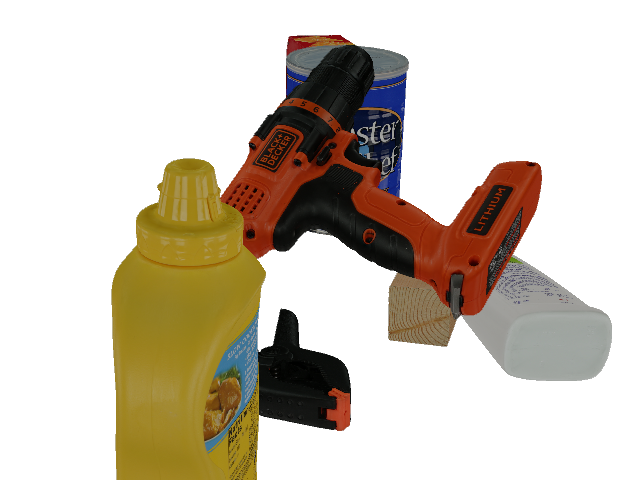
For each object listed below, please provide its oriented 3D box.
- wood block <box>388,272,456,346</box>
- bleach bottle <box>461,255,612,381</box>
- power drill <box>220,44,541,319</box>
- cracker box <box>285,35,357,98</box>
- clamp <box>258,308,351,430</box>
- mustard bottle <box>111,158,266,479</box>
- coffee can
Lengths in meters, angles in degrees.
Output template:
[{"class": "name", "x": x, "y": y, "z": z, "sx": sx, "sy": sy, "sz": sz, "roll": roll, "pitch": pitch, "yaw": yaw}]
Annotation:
[{"class": "wood block", "x": 0.168, "y": 0.074, "z": 1.626, "sx": 0.091, "sy": 0.090, "sz": 0.206, "roll": 5, "pitch": 22, "yaw": 14}, {"class": "bleach bottle", "x": 0.175, "y": 0.048, "z": 1.017, "sx": 0.102, "sy": 0.068, "sz": 0.251, "roll": 2, "pitch": 20, "yaw": -13}, {"class": "power drill", "x": 0.044, "y": -0.042, "z": 0.700, "sx": 0.188, "sy": 0.184, "sz": 0.057, "roll": 21, "pitch": -28, "yaw": 21}, {"class": "cracker box", "x": 0.011, "y": -0.123, "z": 1.132, "sx": 0.072, "sy": 0.164, "sz": 0.214, "roll": -3, "pitch": 19, "yaw": -9}, {"class": "clamp", "x": -0.035, "y": 0.105, "z": 0.895, "sx": 0.164, "sy": 0.036, "sz": 0.210, "roll": -16, "pitch": 22, "yaw": -40}, {"class": "mustard bottle", "x": -0.053, "y": 0.060, "z": 0.434, "sx": 0.058, "sy": 0.192, "sz": 0.096, "roll": 8, "pitch": 24, "yaw": 11}, {"class": "coffee can", "x": 0.020, "y": -0.087, "z": 0.915, "sx": 0.103, "sy": 0.140, "sz": 0.103, "roll": 1, "pitch": 23, "yaw": -1}]
